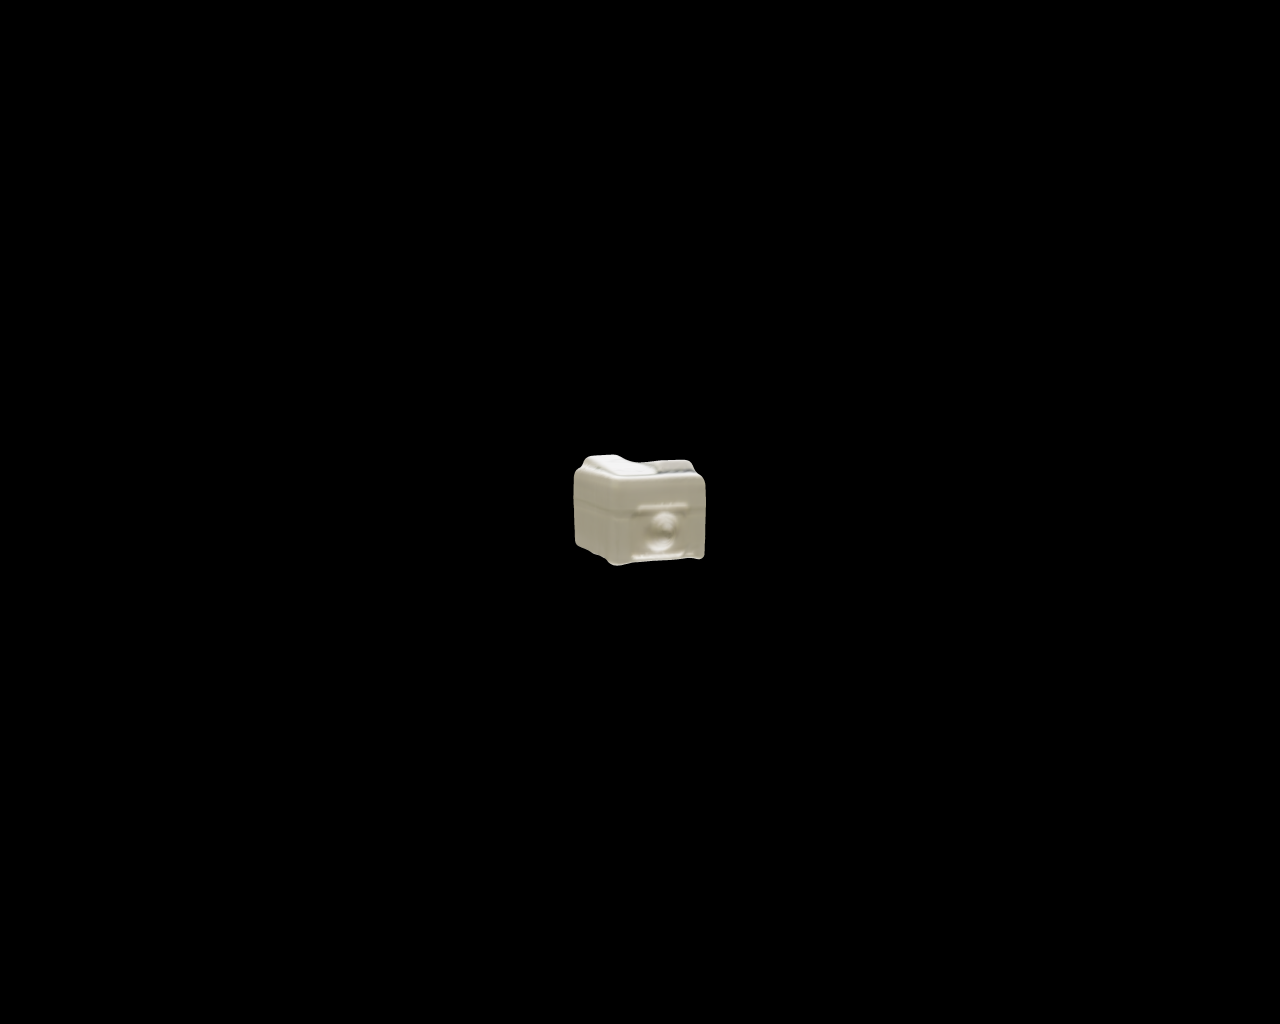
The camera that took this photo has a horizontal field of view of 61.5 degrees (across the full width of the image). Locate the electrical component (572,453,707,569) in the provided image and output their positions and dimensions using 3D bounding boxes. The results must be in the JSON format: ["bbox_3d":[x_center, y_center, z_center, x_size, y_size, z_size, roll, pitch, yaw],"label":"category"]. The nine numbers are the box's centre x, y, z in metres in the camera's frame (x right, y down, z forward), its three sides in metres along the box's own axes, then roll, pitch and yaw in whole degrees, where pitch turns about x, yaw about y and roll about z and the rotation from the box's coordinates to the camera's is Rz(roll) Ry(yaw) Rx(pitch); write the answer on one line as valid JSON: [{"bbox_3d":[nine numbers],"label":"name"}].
[{"bbox_3d":[0.001,-0.003,0.650,0.062,0.061,0.096,-3,8,-19],"label":"electrical component"}]
